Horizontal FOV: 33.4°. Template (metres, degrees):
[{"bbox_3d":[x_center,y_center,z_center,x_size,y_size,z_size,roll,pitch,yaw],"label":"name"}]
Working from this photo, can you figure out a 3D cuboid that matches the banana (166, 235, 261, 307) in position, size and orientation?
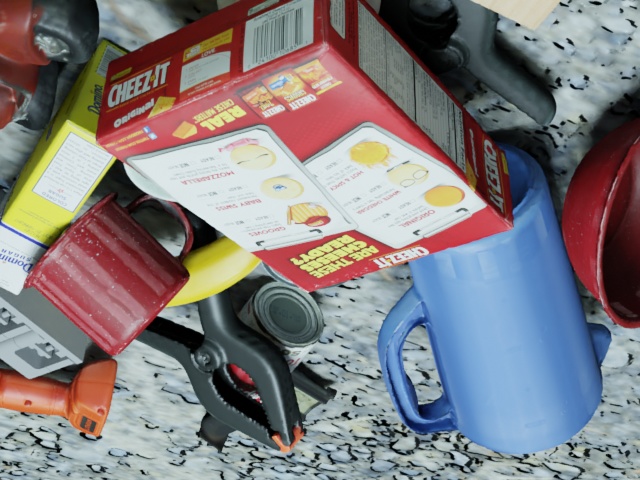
[{"bbox_3d":[-0.123,0.019,0.809,0.198,0.037,0.069,1,110,19],"label":"banana"}]

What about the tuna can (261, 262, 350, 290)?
[{"bbox_3d":[-0.005,0.001,0.836,0.086,0.033,0.086,1,139,1],"label":"tuna can"}]

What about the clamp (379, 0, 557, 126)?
[{"bbox_3d":[0.073,-0.120,0.695,0.120,0.039,0.171,-22,130,17],"label":"clamp"}]

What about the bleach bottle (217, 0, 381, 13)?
[{"bbox_3d":[-0.008,-0.230,0.556,0.102,0.068,0.251,3,136,1],"label":"bleach bottle"}]

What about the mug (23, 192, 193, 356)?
[{"bbox_3d":[-0.139,0.018,0.754,0.081,0.117,0.093,43,163,-2],"label":"mug"}]

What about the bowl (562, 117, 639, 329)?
[{"bbox_3d":[0.219,-0.022,0.748,0.055,0.162,0.162,21,156,43],"label":"bowl"}]

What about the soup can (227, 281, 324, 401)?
[{"bbox_3d":[-0.047,0.090,0.913,0.068,0.068,0.102,19,134,-19],"label":"soup can"}]

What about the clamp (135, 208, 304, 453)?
[{"bbox_3d":[-0.082,0.079,0.860,0.210,0.036,0.165,45,127,4],"label":"clamp"}]

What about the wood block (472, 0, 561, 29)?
[{"bbox_3d":[0.132,-0.221,0.539,0.090,0.091,0.206,21,135,-21],"label":"wood block"}]

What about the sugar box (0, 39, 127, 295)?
[{"bbox_3d":[-0.182,-0.047,0.741,0.048,0.093,0.176,31,130,-20],"label":"sugar box"}]

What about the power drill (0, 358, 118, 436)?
[{"bbox_3d":[-0.275,0.120,0.934,0.187,0.057,0.185,12,157,-10],"label":"power drill"}]

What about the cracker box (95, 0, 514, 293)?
[{"bbox_3d":[-0.003,-0.058,0.656,0.164,0.072,0.213,-18,144,31],"label":"cracker box"}]

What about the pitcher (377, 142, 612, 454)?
[{"bbox_3d":[0.127,0.050,0.816,0.145,0.149,0.242,9,141,31],"label":"pitcher"}]
